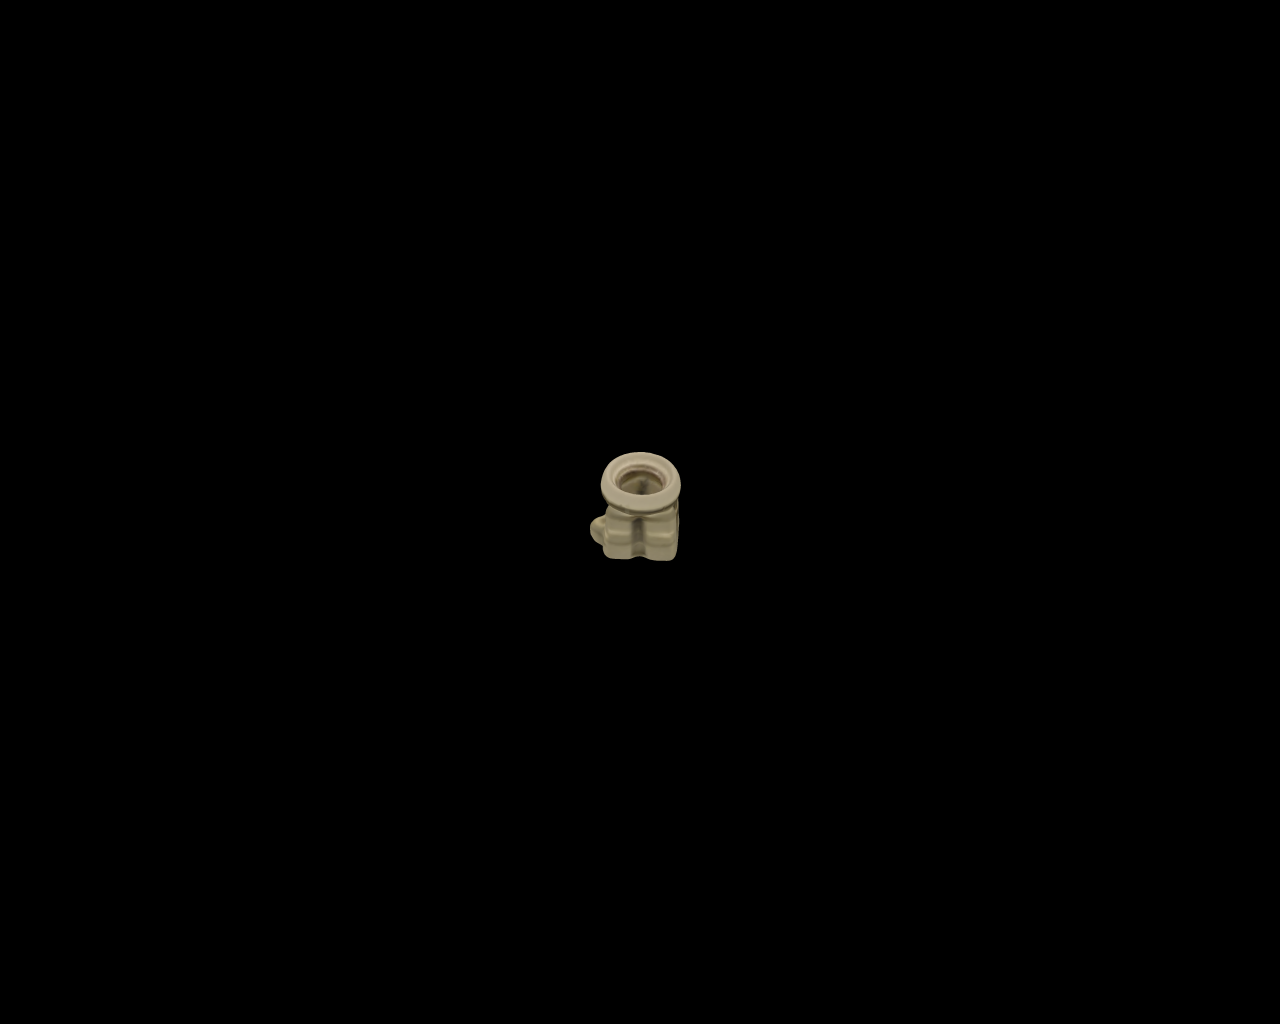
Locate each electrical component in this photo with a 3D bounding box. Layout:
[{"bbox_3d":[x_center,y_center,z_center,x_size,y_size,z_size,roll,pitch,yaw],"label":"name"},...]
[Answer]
[{"bbox_3d":[0.001,-0.003,0.650,0.066,0.055,0.048,2,43,2],"label":"electrical component"}]
